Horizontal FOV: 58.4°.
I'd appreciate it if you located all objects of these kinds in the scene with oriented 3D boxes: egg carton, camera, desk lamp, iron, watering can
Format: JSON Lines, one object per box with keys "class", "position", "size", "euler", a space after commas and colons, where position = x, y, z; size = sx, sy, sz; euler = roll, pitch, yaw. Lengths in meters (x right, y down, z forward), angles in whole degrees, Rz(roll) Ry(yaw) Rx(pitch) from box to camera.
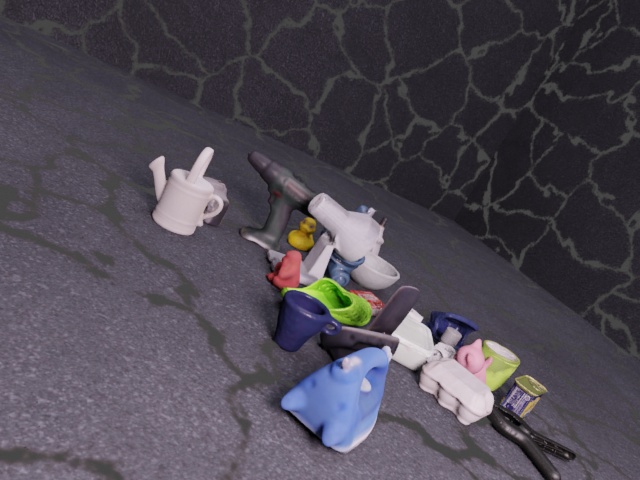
{"class": "egg carton", "position": [0.274, 0.300, 1.149], "size": [0.150, 0.069, 0.108], "euler": [37, 17, 29]}
{"class": "camera", "position": [-0.306, -0.115, 1.400], "size": [0.137, 0.101, 0.142], "euler": [11, 23, -50]}
{"class": "desk lamp", "position": [0.013, 0.005, 1.368], "size": [0.204, 0.213, 0.117], "euler": [22, 16, -25]}
{"class": "iron", "position": [0.057, 0.217, 0.878], "size": [0.118, 0.141, 0.259], "euler": [35, 16, 23]}
{"class": "watering can", "position": [-0.292, -0.120, 1.257], "size": [0.173, 0.194, 0.100], "euler": [22, 16, -26]}

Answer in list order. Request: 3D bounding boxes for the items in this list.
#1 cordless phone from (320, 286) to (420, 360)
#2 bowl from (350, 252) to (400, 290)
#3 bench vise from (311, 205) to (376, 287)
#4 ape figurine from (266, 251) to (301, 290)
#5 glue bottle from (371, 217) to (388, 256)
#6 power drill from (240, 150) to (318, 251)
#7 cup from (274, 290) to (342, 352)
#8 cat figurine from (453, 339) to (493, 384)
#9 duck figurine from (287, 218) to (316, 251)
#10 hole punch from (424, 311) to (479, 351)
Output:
{"class": "cordless phone", "position": [0.099, 0.154, 1.085], "size": [0.148, 0.185, 0.093], "euler": [17, 19, -39]}
{"class": "bowl", "position": [0.133, 0.089, 1.586], "size": [0.167, 0.074, 0.167], "euler": [27, 15, -7]}
{"class": "bench vise", "position": [0.053, -0.013, 1.490], "size": [0.122, 0.219, 0.206], "euler": [15, 20, -43]}
{"class": "ape figurine", "position": [-0.071, 0.063, 1.256], "size": [0.076, 0.092, 0.078], "euler": [31, 15, 7]}
{"class": "glue bottle", "position": [0.154, 0.009, 1.701], "size": [0.037, 0.173, 0.078], "euler": [12, 22, -48]}
{"class": "power drill", "position": [-0.117, -0.089, 1.451], "size": [0.230, 0.208, 0.075], "euler": [26, 15, -10]}
{"class": "cup", "position": [-0.029, 0.156, 1.017], "size": [0.118, 0.095, 0.092], "euler": [29, 15, 1]}
{"class": "cat figurine", "position": [0.334, 0.274, 1.255], "size": [0.128, 0.117, 0.067], "euler": [17, 19, -39]}
{"class": "duck figurine", "position": [-0.040, -0.023, 1.617], "size": [0.077, 0.086, 0.105], "euler": [32, 15, 10]}
{"class": "hole punch", "position": [0.342, 0.222, 1.495], "size": [0.109, 0.091, 0.101], "euler": [25, 15, -14]}
